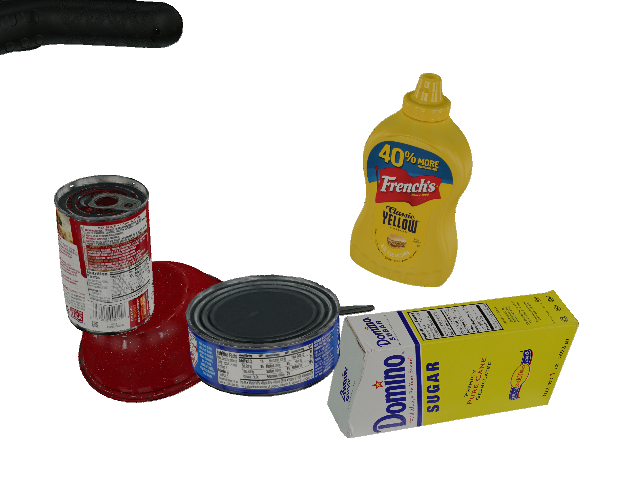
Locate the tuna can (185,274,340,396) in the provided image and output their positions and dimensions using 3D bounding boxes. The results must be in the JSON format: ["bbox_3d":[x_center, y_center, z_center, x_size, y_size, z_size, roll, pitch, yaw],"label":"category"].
[{"bbox_3d":[-0.031,0.052,0.597,0.086,0.034,0.086,-2,23,1],"label":"tuna can"}]

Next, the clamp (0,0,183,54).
[{"bbox_3d":[-0.170,-0.134,0.621,0.171,0.039,0.120,-4,22,-10],"label":"clamp"}]

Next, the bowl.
[{"bbox_3d":[-0.159,0.071,0.995,0.162,0.162,0.055,0,-44,19],"label":"bowl"}]

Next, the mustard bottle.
[{"bbox_3d":[0.084,-0.056,0.946,0.096,0.192,0.058,18,32,19],"label":"mustard bottle"}]

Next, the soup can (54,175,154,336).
[{"bbox_3d":[-0.159,0.011,0.796,0.068,0.102,0.068,1,30,-1],"label":"soup can"}]

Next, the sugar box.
[{"bbox_3d":[0.099,0.093,0.802,0.176,0.093,0.048,-8,40,-21],"label":"sugar box"}]

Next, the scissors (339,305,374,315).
[{"bbox_3d":[-0.031,0.094,1.206,0.201,0.016,0.096,2,25,-8],"label":"scissors"}]
